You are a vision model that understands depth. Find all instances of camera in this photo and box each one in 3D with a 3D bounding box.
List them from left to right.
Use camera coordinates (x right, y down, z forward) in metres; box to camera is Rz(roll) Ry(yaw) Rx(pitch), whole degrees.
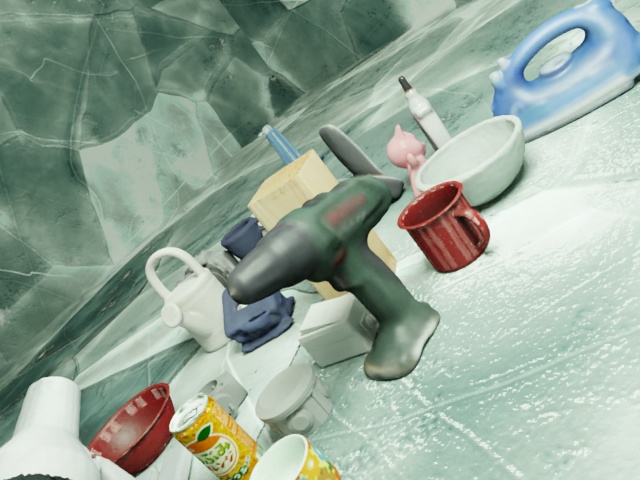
[{"bbox_3d":[-0.244,0.093,1.202,0.143,0.101,0.137,-34,18,13],"label":"camera"}]

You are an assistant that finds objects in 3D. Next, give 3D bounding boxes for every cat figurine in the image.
[{"bbox_3d":[0.154,-0.137,0.966,0.067,0.118,0.127,-34,18,13],"label":"cat figurine"}]

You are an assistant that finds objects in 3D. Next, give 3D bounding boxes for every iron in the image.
[{"bbox_3d":[0.342,-0.253,0.845,0.258,0.142,0.118,-31,19,21],"label":"iron"}]

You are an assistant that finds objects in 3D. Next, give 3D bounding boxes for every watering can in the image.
[{"bbox_3d":[-0.222,0.097,0.997,0.101,0.194,0.172,-39,18,-3],"label":"watering can"}]

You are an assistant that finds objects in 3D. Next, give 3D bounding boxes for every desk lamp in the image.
[{"bbox_3d":[-0.258,0.262,0.632,0.118,0.214,0.203,-36,18,7],"label":"desk lamp"}]

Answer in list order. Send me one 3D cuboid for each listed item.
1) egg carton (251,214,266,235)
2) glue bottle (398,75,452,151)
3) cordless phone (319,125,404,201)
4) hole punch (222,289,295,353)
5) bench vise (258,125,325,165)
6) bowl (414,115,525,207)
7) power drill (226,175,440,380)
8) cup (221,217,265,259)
[{"bbox_3d":[-0.112,-0.053,1.355,0.107,0.069,0.150,-29,20,27],"label":"egg carton"},{"bbox_3d":[0.186,-0.211,0.993,0.037,0.173,0.078,-35,18,10],"label":"glue bottle"},{"bbox_3d":[0.053,-0.134,1.043,0.094,0.185,0.147,-45,19,-19],"label":"cordless phone"},{"bbox_3d":[-0.103,0.107,0.910,0.108,0.091,0.101,-32,19,18],"label":"hole punch"},{"bbox_3d":[-0.033,-0.160,1.216,0.122,0.220,0.206,-45,19,-19],"label":"bench vise"},{"bbox_3d":[0.221,-0.097,0.808,0.167,0.075,0.167,-34,18,13],"label":"bowl"},{"bbox_3d":[0.031,0.045,0.609,0.075,0.209,0.230,-18,27,47],"label":"power drill"},{"bbox_3d":[-0.140,0.005,1.226,0.117,0.095,0.091,-33,19,17],"label":"cup"}]
